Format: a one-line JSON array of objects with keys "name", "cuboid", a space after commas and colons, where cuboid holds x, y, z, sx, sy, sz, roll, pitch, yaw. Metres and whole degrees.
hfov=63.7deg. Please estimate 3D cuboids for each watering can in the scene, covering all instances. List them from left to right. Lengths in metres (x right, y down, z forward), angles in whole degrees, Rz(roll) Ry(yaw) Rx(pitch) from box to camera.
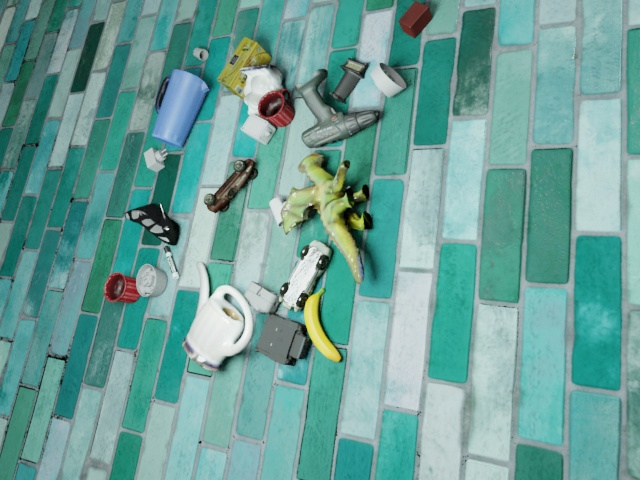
[{"name": "watering can", "cuboid": [-0.307, 0.219, 1.456, 0.352, 0.103, 0.224, 36, 94, 43]}]

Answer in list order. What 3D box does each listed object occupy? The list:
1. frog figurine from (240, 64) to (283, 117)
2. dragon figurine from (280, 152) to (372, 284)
[{"name": "frog figurine", "cuboid": [-0.179, -0.472, 1.632, 0.137, 0.125, 0.157, -1, 110, 18]}, {"name": "dragon figurine", "cuboid": [0.004, -0.070, 1.390, 0.241, 0.121, 0.418, -12, 64, 28]}]
